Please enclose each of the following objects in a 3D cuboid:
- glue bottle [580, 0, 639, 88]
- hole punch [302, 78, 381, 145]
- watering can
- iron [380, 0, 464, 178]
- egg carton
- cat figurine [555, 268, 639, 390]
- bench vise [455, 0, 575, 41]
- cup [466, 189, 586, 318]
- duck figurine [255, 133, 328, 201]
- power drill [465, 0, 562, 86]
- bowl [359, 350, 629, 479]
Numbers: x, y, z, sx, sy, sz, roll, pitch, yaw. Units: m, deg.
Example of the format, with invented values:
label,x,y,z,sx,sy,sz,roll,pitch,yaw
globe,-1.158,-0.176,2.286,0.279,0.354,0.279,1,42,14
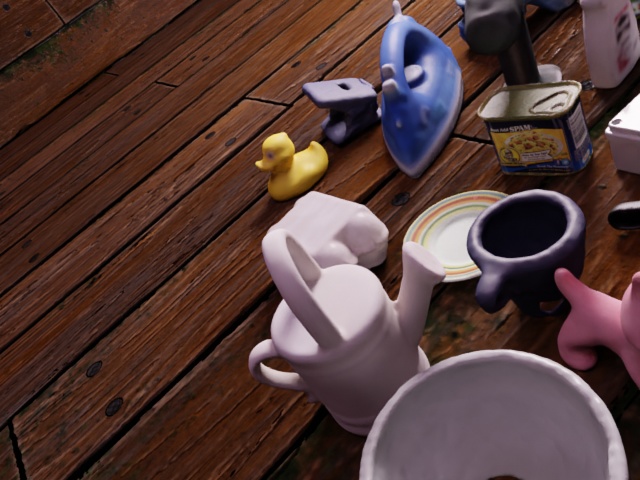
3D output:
label,x,y,z,sx,sy,sz,roll,pitch,yaw
glue bottle,0.319,-0.262,0.643,0.037,0.174,0.078,12,55,46
hole punch,0.036,-0.219,0.893,0.101,0.091,0.108,-33,34,1
watering can,0.017,0.062,0.467,0.173,0.195,0.100,-40,35,-10
iron,0.117,-0.215,0.776,0.118,0.142,0.258,-14,39,26
egg carton,0.006,0.002,0.662,0.107,0.070,0.149,-46,36,-19
cat figurine,0.218,0.051,0.387,0.067,0.118,0.127,-46,36,-18
bench vise,0.274,-0.425,0.839,0.207,0.220,0.121,-36,34,-4
cup,0.171,0.030,0.470,0.091,0.095,0.118,11,54,46
duck figurine,-0.045,-0.119,0.838,0.104,0.086,0.077,-35,34,-2
power drill,0.227,-0.261,0.684,0.075,0.209,0.230,-9,41,31
bowl,0.114,0.160,0.375,0.167,0.075,0.167,-21,36,17
